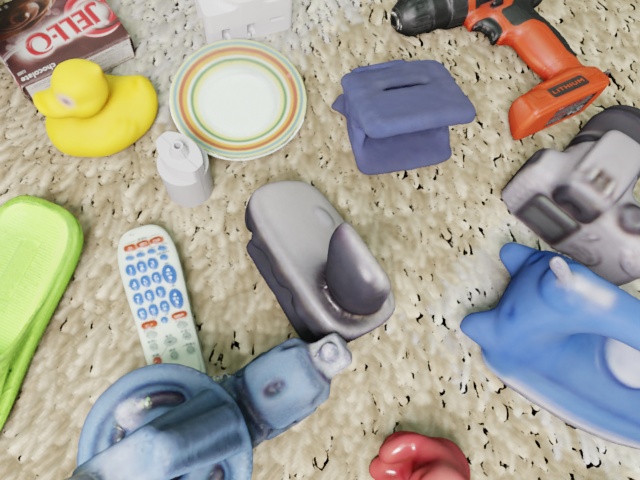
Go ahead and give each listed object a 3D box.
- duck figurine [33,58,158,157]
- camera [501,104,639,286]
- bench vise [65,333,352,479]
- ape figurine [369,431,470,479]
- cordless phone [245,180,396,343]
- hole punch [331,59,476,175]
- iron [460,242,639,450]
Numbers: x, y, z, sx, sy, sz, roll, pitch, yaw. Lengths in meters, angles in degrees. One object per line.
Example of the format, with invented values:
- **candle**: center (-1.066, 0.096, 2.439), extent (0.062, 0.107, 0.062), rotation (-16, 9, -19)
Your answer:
- **duck figurine**: center (-0.199, -0.126, 0.506), extent (0.105, 0.086, 0.077), rotation (-24, 76, -12)
- **camera**: center (0.267, -0.054, 0.521), extent (0.143, 0.101, 0.137), rotation (41, 73, 8)
- **bench vise**: center (-0.078, 0.112, 0.371), extent (0.121, 0.219, 0.208), rotation (40, 73, 8)
- **ape figurine**: center (0.083, 0.182, 0.432), extent (0.076, 0.092, 0.078), rotation (-10, 73, -8)
- **cordless phone**: center (0.004, 0.002, 0.433), extent (0.094, 0.185, 0.147), rotation (-35, 78, -15)
- **hole punch**: center (0.074, -0.125, 0.530), extent (0.109, 0.091, 0.101), rotation (-12, 74, -9)
- **iron**: center (0.252, 0.094, 0.450), extent (0.258, 0.141, 0.119), rotation (31, 72, 5)
